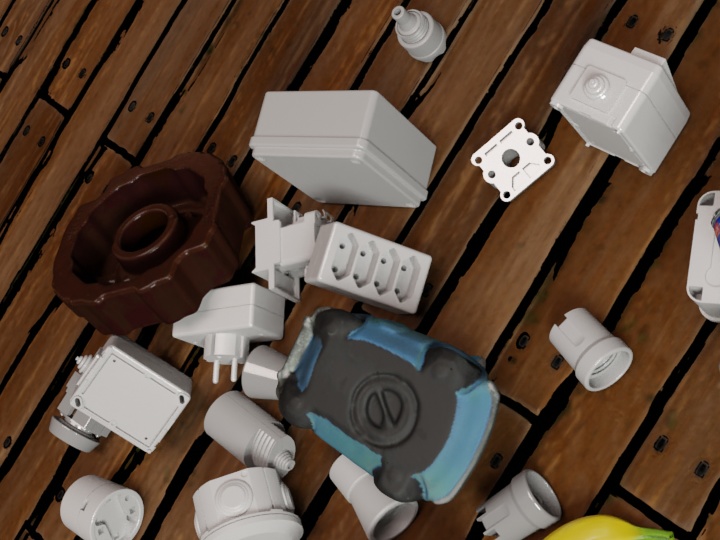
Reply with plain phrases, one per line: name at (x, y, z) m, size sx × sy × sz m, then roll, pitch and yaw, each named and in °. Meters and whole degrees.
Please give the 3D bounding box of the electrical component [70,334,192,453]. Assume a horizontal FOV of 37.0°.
electrical component at (-0.197, 0.098, 0.909) m, size 0.061 × 0.096 × 0.061 m, roll -54°, pitch 12°, yaw 5°

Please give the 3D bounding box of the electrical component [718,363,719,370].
electrical component at (0.259, 0.073, 0.637) m, size 0.059 × 0.095 × 0.053 m, roll -30°, pitch 60°, yaw 20°

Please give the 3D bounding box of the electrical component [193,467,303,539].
electrical component at (-0.087, 0.190, 0.821) m, size 0.080 × 0.080 × 0.051 m, roll -32°, pitch 55°, yaw 19°

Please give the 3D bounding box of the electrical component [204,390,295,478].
electrical component at (-0.082, 0.135, 0.858) m, size 0.081 × 0.043 × 0.043 m, roll 31°, pitch 91°, yaw 35°

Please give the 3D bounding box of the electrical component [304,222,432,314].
electrical component at (0.000, 0.000, 0.841) m, size 0.076 × 0.083 × 0.047 m, roll -7°, pitch 65°, yaw 71°

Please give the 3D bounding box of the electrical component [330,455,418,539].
electrical component at (0.007, 0.163, 0.796) m, size 0.044 × 0.044 × 0.065 m, roll -50°, pitch 51°, yaw 8°

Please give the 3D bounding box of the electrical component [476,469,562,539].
electrical component at (0.108, 0.164, 0.735) m, size 0.046 × 0.040 × 0.040 m, roll -40°, pitch 57°, yaw 22°

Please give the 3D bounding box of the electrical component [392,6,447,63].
electrical component at (0.045, -0.197, 0.881) m, size 0.035 × 0.061 × 0.035 m, roll -11°, pitch 69°, yaw 29°

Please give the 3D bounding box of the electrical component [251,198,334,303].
electrical component at (-0.052, -0.019, 0.894) m, size 0.064 × 0.042 × 0.081 m, roll -13°, pitch 68°, yaw 24°

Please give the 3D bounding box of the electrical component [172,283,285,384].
electrical component at (-0.111, 0.057, 0.900) m, size 0.083 × 0.047 × 0.075 m, roll -9°, pitch 70°, yaw 29°

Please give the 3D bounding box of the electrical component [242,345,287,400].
electrical component at (-0.056, 0.088, 0.860) m, size 0.065 × 0.044 × 0.044 m, roll 12°, pitch 80°, yaw 29°

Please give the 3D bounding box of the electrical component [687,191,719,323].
electrical component at (0.272, -0.005, 0.680) m, size 0.113 × 0.057 × 0.078 m, roll 3°, pitch 76°, yaw 32°

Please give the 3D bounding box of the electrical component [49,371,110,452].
electrical component at (-0.245, 0.128, 0.960) m, size 0.066 × 0.048 × 0.055 m, roll 25°, pitch 80°, yaw 35°

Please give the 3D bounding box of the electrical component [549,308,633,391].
electrical component at (0.158, 0.054, 0.741) m, size 0.040 × 0.040 × 0.046 m, roll -46°, pitch 51°, yaw 10°

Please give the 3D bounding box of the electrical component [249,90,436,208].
electrical component at (-0.012, -0.096, 0.854) m, size 0.109 × 0.109 × 0.056 m, roll 5°, pitch 75°, yaw 33°

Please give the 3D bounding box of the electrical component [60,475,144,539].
electrical component at (-0.220, 0.205, 0.914) m, size 0.047 × 0.055 × 0.055 m, roll 15°, pitch 82°, yaw 38°

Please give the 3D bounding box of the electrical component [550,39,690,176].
electrical component at (0.182, -0.119, 0.749) m, size 0.062 × 0.096 × 0.061 m, roll 33°, pitch 92°, yaw 35°
